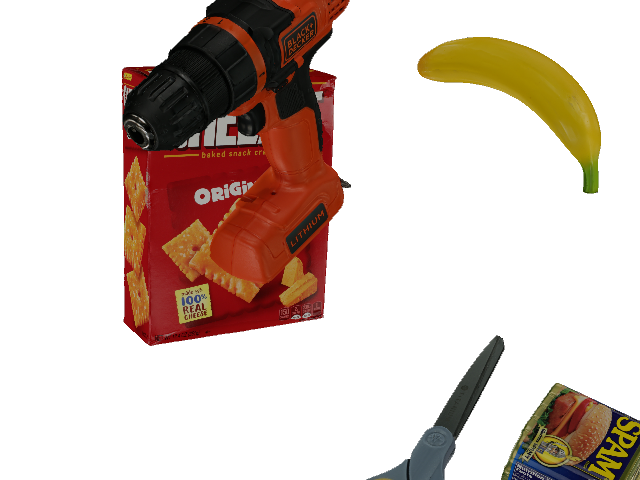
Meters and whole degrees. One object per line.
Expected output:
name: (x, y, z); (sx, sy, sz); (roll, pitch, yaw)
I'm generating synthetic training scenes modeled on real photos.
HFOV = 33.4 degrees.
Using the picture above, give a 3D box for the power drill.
power drill: (-0.042, -0.063, 0.660); (0.057, 0.188, 0.184); (27, 53, 25)

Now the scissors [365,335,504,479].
scissors: (0.075, 0.128, 0.592); (0.096, 0.016, 0.201); (26, 50, 39)

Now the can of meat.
can of meat: (0.193, 0.161, 0.793); (0.084, 0.057, 0.101); (24, 40, 24)

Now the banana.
banana: (0.146, -0.114, 0.808); (0.037, 0.070, 0.198); (2, 32, -44)

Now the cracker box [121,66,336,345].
cracker box: (-0.074, -0.032, 0.872); (0.163, 0.214, 0.072); (-6, 18, -29)
